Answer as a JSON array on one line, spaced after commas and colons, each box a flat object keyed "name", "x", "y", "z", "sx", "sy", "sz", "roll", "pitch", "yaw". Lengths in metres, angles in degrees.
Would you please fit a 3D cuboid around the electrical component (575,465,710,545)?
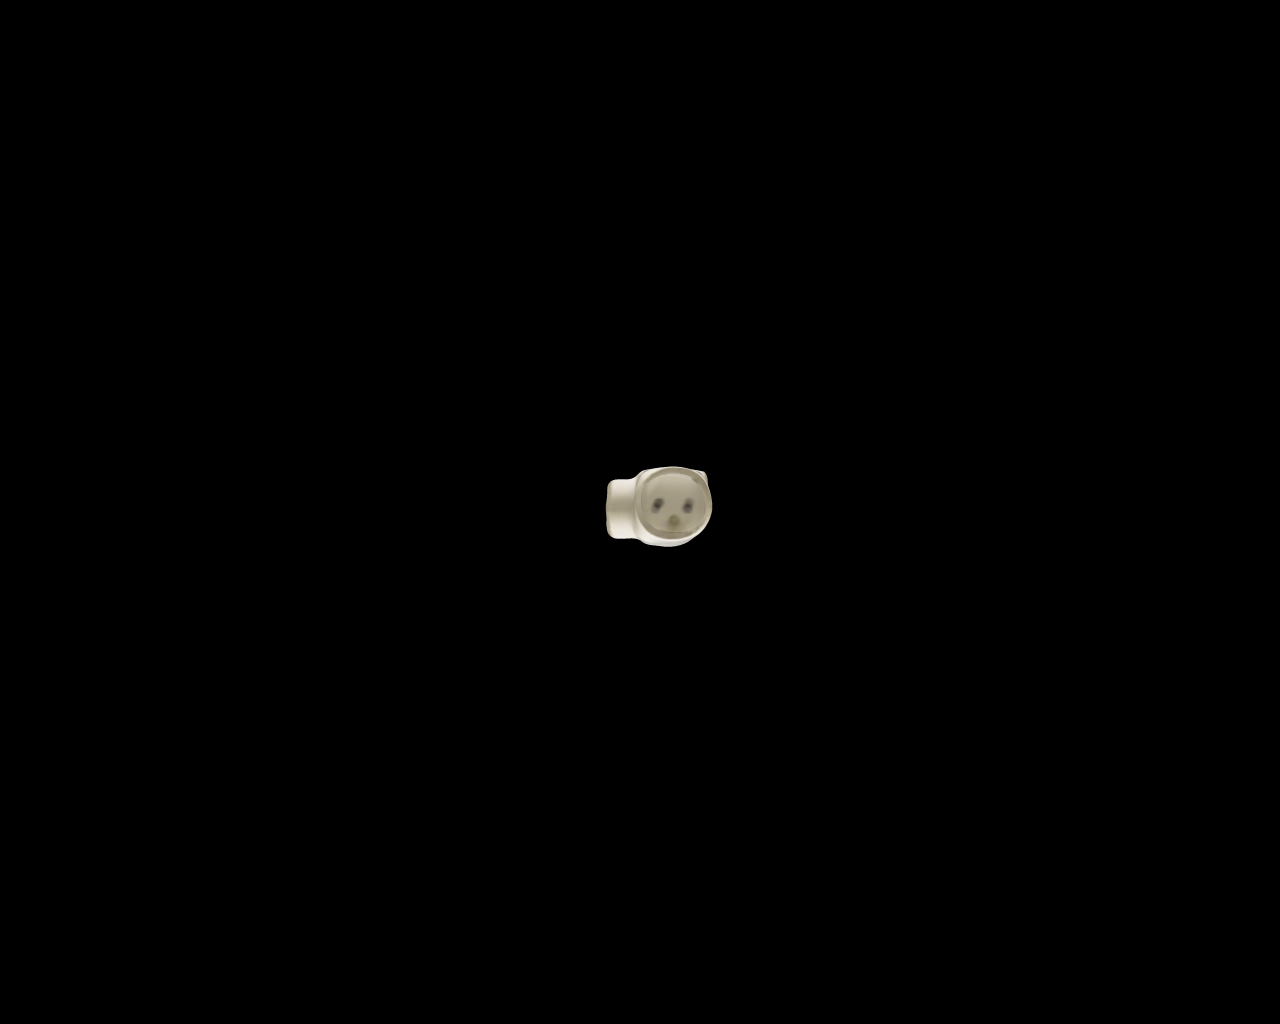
[{"name": "electrical component", "x": 0.001, "y": -0.003, "z": 0.650, "sx": 0.079, "sy": 0.043, "sz": 0.077, "roll": 0, "pitch": -4, "yaw": 0}]
